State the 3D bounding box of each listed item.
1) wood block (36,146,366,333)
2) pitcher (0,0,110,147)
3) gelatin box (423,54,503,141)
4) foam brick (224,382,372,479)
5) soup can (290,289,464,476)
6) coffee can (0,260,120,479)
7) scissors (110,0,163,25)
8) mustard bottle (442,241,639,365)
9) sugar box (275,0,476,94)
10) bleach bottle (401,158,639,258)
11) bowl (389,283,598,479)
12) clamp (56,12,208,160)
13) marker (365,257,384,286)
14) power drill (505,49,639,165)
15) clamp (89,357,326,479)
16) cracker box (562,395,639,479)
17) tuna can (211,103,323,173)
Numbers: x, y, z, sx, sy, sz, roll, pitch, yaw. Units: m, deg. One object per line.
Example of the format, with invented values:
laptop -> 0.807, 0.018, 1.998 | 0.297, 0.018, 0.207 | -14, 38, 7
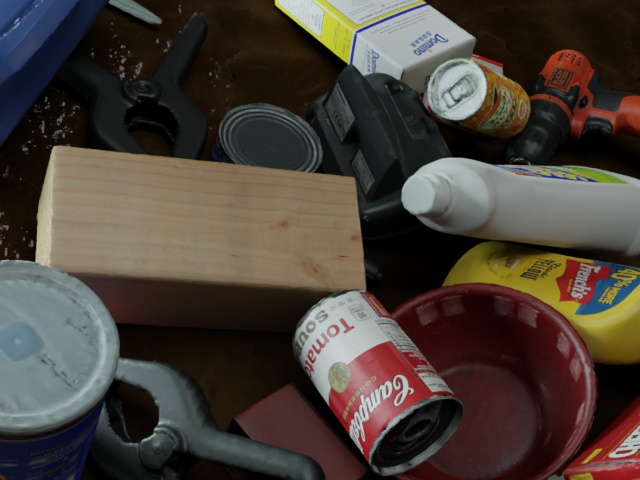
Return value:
wood block -> -0.083, 0.004, 0.723 | 0.205, 0.091, 0.090 | 5, 64, -19
pitcher -> -0.226, -0.167, 0.767 | 0.149, 0.145, 0.242 | 23, 52, 6
gelatin box -> 0.134, -0.139, 0.995 | 0.073, 0.030, 0.089 | 16, 46, -11
foam brick -> -0.018, 0.141, 0.669 | 0.051, 0.053, 0.078 | -28, 65, -38
soup can -> 0.034, 0.088, 0.674 | 0.068, 0.069, 0.102 | -12, 46, -31
coffee can -> -0.172, 0.094, 0.584 | 0.102, 0.140, 0.103 | 12, 47, -13
scissors -> -0.241, -0.231, 0.928 | 0.202, 0.016, 0.096 | 40, 49, 14
mustard bottle -> 0.189, 0.048, 0.769 | 0.192, 0.058, 0.096 | 12, 30, 36
sugar box -> 0.048, -0.200, 0.981 | 0.093, 0.048, 0.176 | -27, 58, -29
bleach bottle -> 0.155, -0.027, 0.807 | 0.103, 0.068, 0.250 | 20, 12, 40
bowl -> 0.103, 0.110, 0.720 | 0.162, 0.055, 0.162 | -7, 53, 9
clamp -> -0.136, -0.114, 0.852 | 0.164, 0.036, 0.210 | -14, 56, -27
marker -> -0.005, 0.001, 0.820 | 0.121, 0.020, 0.020 | 28, 46, 3
power drill -> 0.273, -0.097, 0.973 | 0.188, 0.057, 0.184 | 20, 47, 13
clamp -> -0.092, 0.138, 0.635 | 0.172, 0.039, 0.120 | 34, 78, 28
cracker box -> 0.270, 0.193, 0.678 | 0.163, 0.072, 0.214 | -31, 93, -39
tuna can -> -0.043, -0.068, 0.854 | 0.086, 0.034, 0.086 | 12, 47, -13
